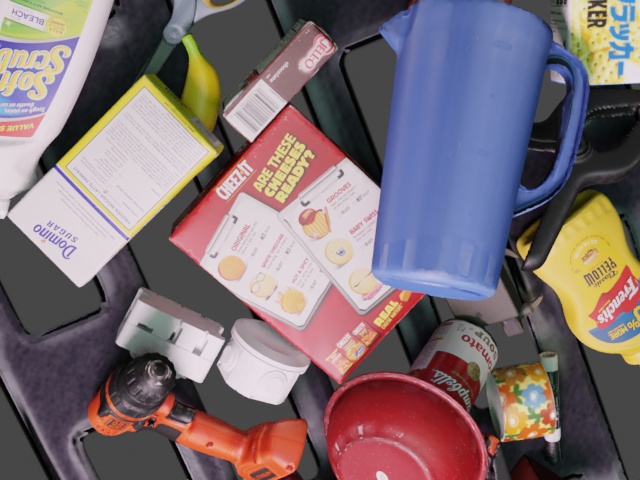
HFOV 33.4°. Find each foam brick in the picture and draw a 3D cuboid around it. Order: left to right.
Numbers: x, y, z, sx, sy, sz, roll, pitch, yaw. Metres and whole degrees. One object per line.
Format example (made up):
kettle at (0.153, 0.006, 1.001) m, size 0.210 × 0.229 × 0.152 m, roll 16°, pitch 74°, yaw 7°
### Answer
foam brick at (0.222, 0.266, 1.077) m, size 0.051 × 0.078 × 0.053 m, roll 32°, pitch 100°, yaw -14°

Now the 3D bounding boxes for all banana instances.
banana at (-0.146, -0.089, 0.971) m, size 0.069 × 0.037 × 0.198 m, roll 35°, pitch 99°, yaw -4°

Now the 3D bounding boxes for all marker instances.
marker at (0.235, 0.173, 1.085) m, size 0.020 × 0.020 × 0.121 m, roll -8°, pitch 105°, yaw -4°

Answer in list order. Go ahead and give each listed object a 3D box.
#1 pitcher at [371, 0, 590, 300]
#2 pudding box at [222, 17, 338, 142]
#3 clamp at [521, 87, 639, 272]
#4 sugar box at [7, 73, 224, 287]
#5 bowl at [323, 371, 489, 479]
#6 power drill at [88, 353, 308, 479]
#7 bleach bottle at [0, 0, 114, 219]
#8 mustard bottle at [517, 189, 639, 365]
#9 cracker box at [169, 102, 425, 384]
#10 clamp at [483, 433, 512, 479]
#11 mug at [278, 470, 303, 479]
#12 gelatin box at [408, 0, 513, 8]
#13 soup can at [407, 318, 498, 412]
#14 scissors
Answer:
pitcher at (0.126, -0.073, 0.915) m, size 0.144 × 0.149 × 0.243 m, roll 19°, pitch 79°, yaw -49°
pudding box at (-0.037, -0.144, 0.940) m, size 0.113 × 0.090 × 0.039 m, roll -45°, pitch 103°, yaw 6°
clamp at (0.224, -0.090, 0.995) m, size 0.210 × 0.036 × 0.164 m, roll -35°, pitch 77°, yaw -9°
sugar box at (-0.178, -0.052, 0.936) m, size 0.176 × 0.048 × 0.093 m, roll -42°, pitch 95°, yaw 12°
bowl at (0.068, 0.201, 0.971) m, size 0.162 × 0.055 × 0.162 m, roll 12°, pitch 122°, yaw 20°
power drill at (-0.110, 0.163, 0.978) m, size 0.187 × 0.185 × 0.057 m, roll 25°, pitch 63°, yaw -15°
bleach bottle at (-0.250, -0.137, 0.935) m, size 0.102 × 0.068 × 0.251 m, roll 17°, pitch 104°, yaw -10°
mustard bottle at (0.279, 0.052, 1.039) m, size 0.096 × 0.058 × 0.191 m, roll -36°, pitch 105°, yaw -2°
cracker box at (-0.007, 0.001, 0.990) m, size 0.213 × 0.072 × 0.164 m, roll 41°, pitch 95°, yaw -13°
clamp at (0.152, 0.278, 1.043) m, size 0.120 × 0.039 × 0.171 m, roll 28°, pitch 83°, yaw -19°
mug at (-0.036, 0.286, 1.055) m, size 0.081 × 0.093 × 0.117 m, roll -31°, pitch 133°, yaw -3°
gelatin box at (0.130, -0.228, 0.968) m, size 0.089 × 0.030 × 0.073 m, roll 13°, pitch 102°, yaw -9°
soup can at (0.121, 0.131, 1.011) m, size 0.069 × 0.102 × 0.068 m, roll 19°, pitch 134°, yaw 21°
scissors at (-0.138, -0.205, 0.952) m, size 0.202 × 0.016 × 0.096 m, roll -40°, pitch 103°, yaw 4°
